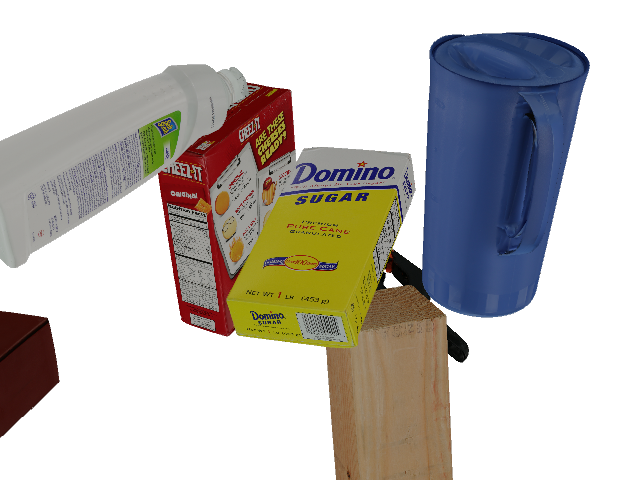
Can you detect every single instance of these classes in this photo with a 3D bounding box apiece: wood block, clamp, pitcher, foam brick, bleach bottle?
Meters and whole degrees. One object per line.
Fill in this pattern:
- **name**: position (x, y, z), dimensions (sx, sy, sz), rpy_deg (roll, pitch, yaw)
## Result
- **wood block**: position (0.062, 0.156, 0.971), dimensions (0.090, 0.206, 0.091), rpy_deg (-9, 18, -14)
- **clamp**: position (0.099, 0.077, 1.184), dimensions (0.120, 0.171, 0.039), rpy_deg (5, -43, -5)
- **pitcher**: position (0.155, -0.051, 0.940), dimensions (0.145, 0.243, 0.149), rpy_deg (19, 34, 26)
- **foam brick**: position (-0.219, 0.088, 0.708), dimensions (0.053, 0.051, 0.078), rpy_deg (7, 29, 23)
- **bleach bottle**: position (-0.169, -0.078, 0.897), dimensions (0.250, 0.068, 0.103), rpy_deg (-31, -29, -27)

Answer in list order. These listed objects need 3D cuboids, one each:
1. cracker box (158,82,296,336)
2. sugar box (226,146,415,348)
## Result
- **cracker box**: position (-0.091, -0.035, 1.116), dimensions (0.072, 0.214, 0.164), rpy_deg (13, 36, 26)
- **sugar box**: position (0.005, -0.001, 0.801), dimensions (0.093, 0.176, 0.048), rpy_deg (5, -43, 19)
